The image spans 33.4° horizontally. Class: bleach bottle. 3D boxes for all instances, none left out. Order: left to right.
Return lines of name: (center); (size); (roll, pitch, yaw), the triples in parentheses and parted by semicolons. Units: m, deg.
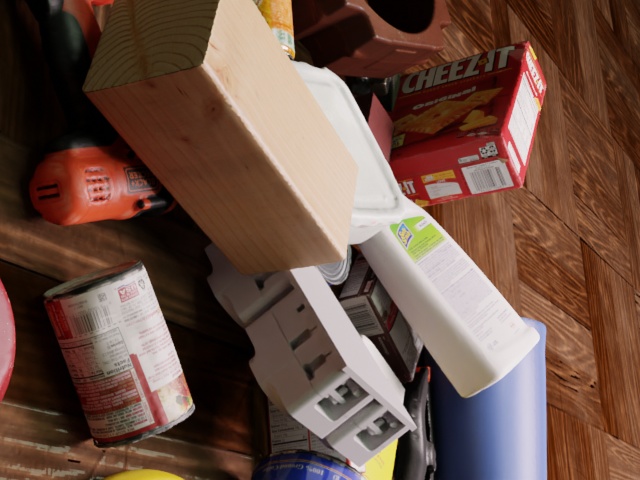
bleach bottle: (0.100, 0.023, 1.022); (0.251, 0.068, 0.102); (54, 42, 3)

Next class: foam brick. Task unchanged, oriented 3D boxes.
foam brick: (0.038, -0.099, 1.071); (0.051, 0.053, 0.078); (52, 35, -38)

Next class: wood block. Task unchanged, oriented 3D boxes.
wood block: (-0.058, -0.072, 0.726); (0.206, 0.090, 0.090); (53, 37, -45)

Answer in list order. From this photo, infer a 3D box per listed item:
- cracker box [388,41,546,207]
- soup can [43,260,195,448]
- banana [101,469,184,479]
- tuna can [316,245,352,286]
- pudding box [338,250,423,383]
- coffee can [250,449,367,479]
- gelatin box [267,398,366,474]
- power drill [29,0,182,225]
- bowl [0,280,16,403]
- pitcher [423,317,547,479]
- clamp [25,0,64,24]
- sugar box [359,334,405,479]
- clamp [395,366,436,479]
cracker box: (0.147, -0.125, 1.163); (0.072, 0.164, 0.213); (63, 31, -28)
soup can: (-0.128, 0.071, 0.676); (0.068, 0.069, 0.102); (-32, 106, -61)
banana: (-0.126, 0.181, 0.663); (0.197, 0.037, 0.069); (7, 71, -60)
tuna can: (-0.006, 0.001, 0.965); (0.086, 0.034, 0.086); (34, 49, -52)
pudding box: (0.065, 0.074, 1.060); (0.113, 0.039, 0.090); (63, 30, -26)
coffee can: (-0.022, 0.235, 0.759); (0.102, 0.103, 0.140); (60, 32, -28)
gelatin box: (-0.004, 0.148, 0.862); (0.030, 0.073, 0.089); (25, 56, -57)
power drill: (-0.137, -0.107, 0.740); (0.184, 0.057, 0.187); (-16, 95, -62)
bowl: (-0.210, 0.048, 0.550); (0.162, 0.055, 0.162); (33, 51, -52)
pitcher: (0.179, 0.208, 1.121); (0.149, 0.145, 0.243); (8, 71, -23)
clamp: (-0.200, -0.202, 0.654); (0.120, 0.039, 0.171); (25, 50, -18)
sugar box: (0.030, 0.178, 0.940); (0.093, 0.048, 0.176); (55, 36, -36)
clamp: (0.095, 0.223, 1.039); (0.164, 0.036, 0.210); (72, 17, -44)
